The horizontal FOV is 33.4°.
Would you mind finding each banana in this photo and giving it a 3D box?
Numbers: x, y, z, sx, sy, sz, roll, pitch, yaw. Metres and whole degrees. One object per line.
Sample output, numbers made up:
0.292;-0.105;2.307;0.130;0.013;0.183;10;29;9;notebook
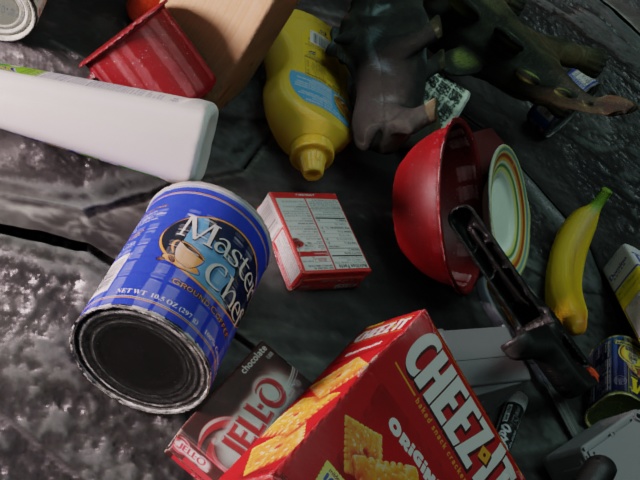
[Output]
0.246;0.029;1.044;0.037;0.070;0.197;23;49;-1;banana

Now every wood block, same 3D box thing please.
-0.074;-0.215;0.934;0.091;0.206;0.090;39;42;1;wood block

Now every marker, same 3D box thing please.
0.150;0.171;0.889;0.020;0.020;0.121;36;42;-2;marker

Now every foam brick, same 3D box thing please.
0.152;-0.075;1.081;0.078;0.053;0.051;-19;66;-44;foam brick

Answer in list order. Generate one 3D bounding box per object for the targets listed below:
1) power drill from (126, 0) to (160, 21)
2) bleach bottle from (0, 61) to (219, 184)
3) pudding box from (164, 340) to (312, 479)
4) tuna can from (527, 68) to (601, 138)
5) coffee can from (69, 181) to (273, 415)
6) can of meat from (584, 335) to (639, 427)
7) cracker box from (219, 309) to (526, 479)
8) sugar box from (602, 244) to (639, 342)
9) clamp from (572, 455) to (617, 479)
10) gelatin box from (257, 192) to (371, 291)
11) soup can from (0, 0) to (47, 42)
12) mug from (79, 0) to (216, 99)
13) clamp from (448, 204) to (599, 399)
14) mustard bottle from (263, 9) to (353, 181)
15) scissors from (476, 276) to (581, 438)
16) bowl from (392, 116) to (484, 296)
-0.131;-0.315;1.016;0.057;0.185;0.187;21;35;-15;power drill
-0.209;-0.103;0.825;0.251;0.068;0.102;14;7;-2;bleach bottle
-0.043;0.140;0.768;0.090;0.039;0.113;40;42;3;pudding box
0.277;-0.158;1.216;0.034;0.086;0.085;47;43;12;tuna can
-0.103;0.039;0.768;0.102;0.103;0.140;31;42;-8;coffee can
0.295;0.146;0.983;0.102;0.058;0.084;31;39;-10;can of meat
0.044;0.171;0.739;0.213;0.072;0.164;-40;102;-47;cracker box
0.342;0.069;1.046;0.093;0.048;0.176;30;22;-9;sugar box
0.170;0.225;0.784;0.171;0.039;0.120;1;91;-48;clamp
-0.006;0.001;0.924;0.073;0.030;0.089;-1;55;-36;gelatin box
-0.264;-0.228;0.920;0.068;0.069;0.102;22;45;-17;soup can
-0.151;-0.136;0.901;0.117;0.093;0.081;-39;106;-9;mug
0.179;0.067;0.905;0.209;0.036;0.164;40;24;-45;clamp
-0.011;-0.132;1.014;0.096;0.058;0.191;29;40;-34;mustard bottle
0.212;0.114;0.983;0.202;0.016;0.096;57;34;7;scissors
0.106;-0.030;0.972;0.055;0.162;0.162;-2;37;23;bowl
